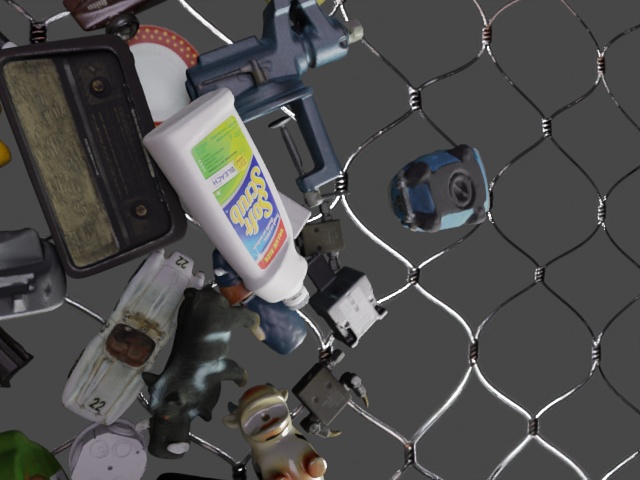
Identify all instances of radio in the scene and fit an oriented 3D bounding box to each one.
[{"bbox_3d":[-0.232,-0.087,0.564,0.131,0.073,0.229,-19,103,-17],"label":"radio"}]

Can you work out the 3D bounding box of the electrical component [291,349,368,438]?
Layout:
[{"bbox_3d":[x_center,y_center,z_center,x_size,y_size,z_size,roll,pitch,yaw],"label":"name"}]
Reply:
[{"bbox_3d":[0.012,0.201,0.689,0.102,0.045,0.078,-38,104,-20],"label":"electrical component"}]

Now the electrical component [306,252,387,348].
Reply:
[{"bbox_3d":[0.027,0.070,0.685,0.075,0.048,0.119,-40,121,-21],"label":"electrical component"}]

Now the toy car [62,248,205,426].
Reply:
[{"bbox_3d":[-0.203,0.102,0.594,0.073,0.056,0.201,35,76,-18],"label":"toy car"}]

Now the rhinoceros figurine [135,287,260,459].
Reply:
[{"bbox_3d":[-0.136,0.144,0.582,0.112,0.073,0.190,3,107,-63],"label":"rhinoceros figurine"}]

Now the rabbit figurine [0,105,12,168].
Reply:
[{"bbox_3d":[-0.349,-0.137,0.478,0.122,0.173,0.162,6,90,-19],"label":"rabbit figurine"}]

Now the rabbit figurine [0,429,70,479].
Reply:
[{"bbox_3d":[-0.341,0.269,0.501,0.170,0.121,0.159,-30,96,-6],"label":"rabbit figurine"}]

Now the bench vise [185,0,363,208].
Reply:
[{"bbox_3d":[-0.029,-0.161,0.640,0.224,0.129,0.240,-28,104,-24],"label":"bench vise"}]

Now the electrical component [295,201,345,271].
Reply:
[{"bbox_3d":[-0.001,-0.002,0.703,0.063,0.021,0.094,-12,94,-23],"label":"electrical component"}]

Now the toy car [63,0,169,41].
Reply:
[{"bbox_3d":[-0.188,-0.296,0.606,0.202,0.053,0.089,-37,94,-25],"label":"toy car"}]

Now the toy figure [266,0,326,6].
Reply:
[{"bbox_3d":[-0.058,-0.364,0.662,0.180,0.082,0.089,43,75,-14],"label":"toy figure"}]

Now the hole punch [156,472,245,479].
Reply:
[{"bbox_3d":[-0.133,0.315,0.575,0.116,0.142,0.092,5,85,1],"label":"hole punch"}]

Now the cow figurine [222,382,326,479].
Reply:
[{"bbox_3d":[-0.045,0.253,0.633,0.085,0.127,0.194,-25,112,-21],"label":"cow figurine"}]

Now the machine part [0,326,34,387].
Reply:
[{"bbox_3d":[-0.367,0.141,0.533,0.139,0.039,0.084,-40,108,-21],"label":"machine part"}]

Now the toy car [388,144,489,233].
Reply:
[{"bbox_3d":[0.148,-0.061,0.724,0.161,0.103,0.109,-20,97,-33],"label":"toy car"}]

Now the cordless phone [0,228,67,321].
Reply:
[{"bbox_3d":[-0.315,0.088,0.507,0.146,0.089,0.184,-7,76,-24],"label":"cordless phone"}]

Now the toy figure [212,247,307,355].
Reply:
[{"bbox_3d":[-0.080,0.071,0.647,0.058,0.064,0.154,-37,100,18],"label":"toy figure"}]
